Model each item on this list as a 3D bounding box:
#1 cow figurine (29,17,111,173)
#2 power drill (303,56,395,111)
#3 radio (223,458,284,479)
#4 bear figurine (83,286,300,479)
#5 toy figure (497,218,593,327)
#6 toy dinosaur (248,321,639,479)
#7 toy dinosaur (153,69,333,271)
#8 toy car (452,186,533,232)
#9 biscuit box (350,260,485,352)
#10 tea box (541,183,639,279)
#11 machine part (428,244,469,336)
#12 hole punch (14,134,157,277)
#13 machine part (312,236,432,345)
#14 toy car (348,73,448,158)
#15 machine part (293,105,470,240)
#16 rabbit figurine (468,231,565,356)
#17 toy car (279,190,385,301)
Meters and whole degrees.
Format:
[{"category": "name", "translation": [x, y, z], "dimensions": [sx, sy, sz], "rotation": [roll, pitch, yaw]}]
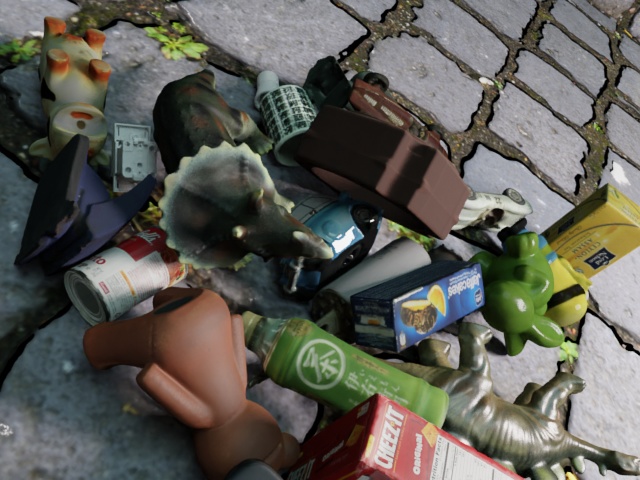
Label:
[{"category": "cow figurine", "translation": [-0.289, -0.159, 0.625], "dimensions": [0.085, 0.127, 0.195], "rotation": [2, 42, -31]}, {"category": "power drill", "translation": [0.082, -0.204, 0.874], "dimensions": [0.207, 0.086, 0.232], "rotation": [7, 48, -43]}, {"category": "radio", "translation": [-0.085, 0.277, 0.378], "dimensions": [0.131, 0.073, 0.229], "rotation": [45, 68, 9]}, {"category": "bear figurine", "translation": [-0.108, 0.145, 0.499], "dimensions": [0.120, 0.132, 0.195], "rotation": [-35, 111, -47]}, {"category": "toy figure", "translation": [0.351, 0.055, 0.863], "dimensions": [0.089, 0.082, 0.180], "rotation": [-33, 83, -24]}, {"category": "toy dinosaur", "translation": [0.158, 0.198, 0.620], "dimensions": [0.472, 0.105, 0.198], "rotation": [22, 51, -1]}, {"category": "toy dinosaur", "translation": [-0.129, -0.106, 0.613], "dimensions": [0.131, 0.192, 0.405], "rotation": [-31, 62, 3]}, {"category": "toy car", "translation": [0.267, -0.050, 0.895], "dimensions": [0.202, 0.073, 0.056], "rotation": [1, 55, -30]}, {"category": "biscuit box", "translation": [0.124, 0.072, 0.642], "dimensions": [0.202, 0.063, 0.059], "rotation": [-15, 100, -45]}, {"category": "tea box", "translation": [0.452, -0.003, 0.905], "dimensions": [0.098, 0.169, 0.068], "rotation": [36, 44, 0]}, {"category": "machine part", "translation": [0.175, 0.070, 0.775], "dimensions": [0.084, 0.039, 0.139], "rotation": [19, 50, -6]}, {"category": "hole punch", "translation": [-0.235, -0.024, 0.540], "dimensions": [0.092, 0.142, 0.116], "rotation": [31, 48, -38]}, {"category": "machine part", "translation": [0.071, 0.061, 0.688], "dimensions": [0.243, 0.079, 0.079], "rotation": [-31, 75, -41]}, {"category": "toy car", "translation": [0.122, -0.167, 0.798], "dimensions": [0.202, 0.053, 0.089], "rotation": [34, 65, -33]}, {"category": "machine part", "translation": [0.083, -0.088, 0.712], "dimensions": [0.202, 0.087, 0.200], "rotation": [30, -1, 36]}, {"category": "rabbit figurine", "translation": [0.268, 0.087, 0.765], "dimensions": [0.170, 0.121, 0.159], "rotation": [-29, 96, -57]}, {"category": "toy car", "translation": [-0.001, -0.002, 0.684], "dimensions": [0.162, 0.109, 0.103], "rotation": [-32, 63, -34]}]
